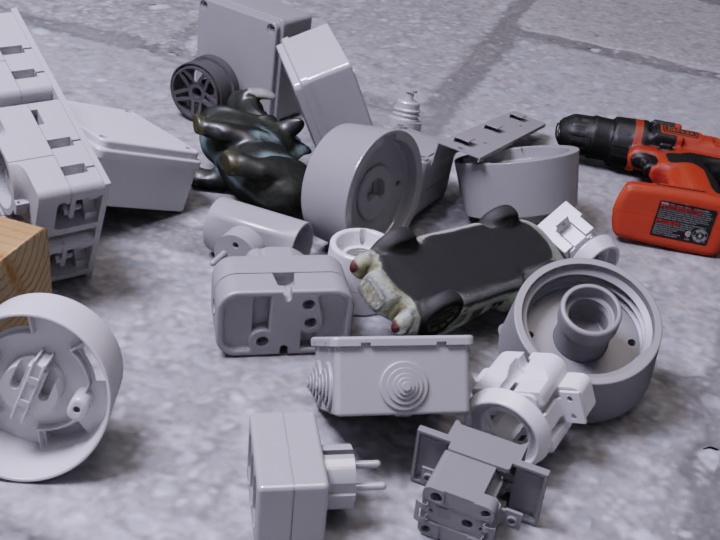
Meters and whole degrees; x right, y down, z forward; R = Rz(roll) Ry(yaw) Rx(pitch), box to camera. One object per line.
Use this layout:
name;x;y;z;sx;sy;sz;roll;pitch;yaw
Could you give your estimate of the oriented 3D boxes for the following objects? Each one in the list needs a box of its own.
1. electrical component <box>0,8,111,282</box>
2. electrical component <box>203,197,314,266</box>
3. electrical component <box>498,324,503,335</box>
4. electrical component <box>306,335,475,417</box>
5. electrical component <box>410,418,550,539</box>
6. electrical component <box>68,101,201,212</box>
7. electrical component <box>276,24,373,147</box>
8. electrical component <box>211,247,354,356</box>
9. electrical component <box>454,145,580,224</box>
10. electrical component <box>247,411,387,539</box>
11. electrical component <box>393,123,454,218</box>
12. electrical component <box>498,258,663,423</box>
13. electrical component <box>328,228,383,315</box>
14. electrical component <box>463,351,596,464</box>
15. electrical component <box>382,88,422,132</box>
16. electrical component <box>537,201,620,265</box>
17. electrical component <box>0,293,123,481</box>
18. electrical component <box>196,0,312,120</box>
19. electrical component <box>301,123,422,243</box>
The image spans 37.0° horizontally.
electrical component;-0.258;-0.091;0.804;0.060;0.105;0.186;-15;59;-32
electrical component;-0.088;-0.019;0.838;0.077;0.043;0.079;17;33;17
electrical component;0.135;0.035;0.793;0.078;0.040;0.040;-16;38;-32
electrical component;0.018;0.066;0.679;0.100;0.048;0.100;0;-4;-11
electrical component;0.065;0.127;0.627;0.081;0.042;0.063;17;34;18
electrical component;-0.210;-0.096;0.899;0.109;0.056;0.109;32;19;35
electrical component;-0.028;-0.158;1.007;0.056;0.108;0.108;-22;35;-1
electrical component;-0.057;0.022;0.766;0.095;0.053;0.059;-1;32;-12
electrical component;0.139;-0.071;0.939;0.108;0.060;0.108;-6;12;1
electrical component;-0.024;0.119;0.619;0.077;0.047;0.065;0;32;-10
electrical component;0.043;-0.089;0.965;0.062;0.061;0.096;20;25;18
electrical component;0.151;0.042;0.727;0.108;0.060;0.108;0;56;-1
electrical component;0.000;0.000;0.819;0.055;0.047;0.055;5;31;-3
electrical component;0.101;0.089;0.679;0.078;0.058;0.057;0;27;35
electrical component;0.040;-0.133;1.020;0.040;0.078;0.040;11;17;-3
electrical component;0.177;-0.018;0.875;0.048;0.066;0.055;-40;53;-4
electrical component;-0.191;0.066;0.632;0.099;0.099;0.064;8;25;2
electrical component;-0.110;-0.220;1.100;0.109;0.108;0.056;25;33;28
electrical component;-0.004;-0.068;0.876;0.060;0.108;0.108;19;33;31
